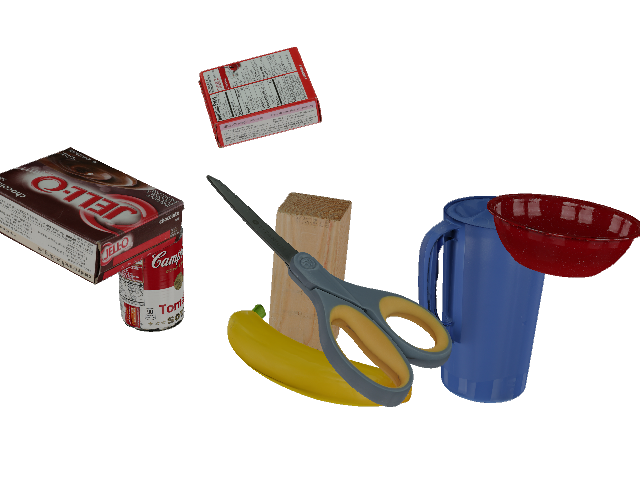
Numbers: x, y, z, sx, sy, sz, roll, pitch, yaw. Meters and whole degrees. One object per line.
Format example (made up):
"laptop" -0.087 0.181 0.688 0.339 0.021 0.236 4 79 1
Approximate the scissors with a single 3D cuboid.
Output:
"scissors" 0.010 0.022 0.673 0.096 0.016 0.202 -5 46 -35

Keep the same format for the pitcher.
"pitcher" 0.201 0.074 1.318 0.149 0.243 0.144 7 20 14

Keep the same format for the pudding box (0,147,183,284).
"pudding box" -0.167 -0.020 0.749 0.114 0.039 0.089 23 30 24

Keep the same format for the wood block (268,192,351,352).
"wood block" -0.016 0.048 1.485 0.090 0.206 0.090 9 22 9

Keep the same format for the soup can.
"soup can" -0.177 0.036 1.116 0.068 0.102 0.068 2 25 -1

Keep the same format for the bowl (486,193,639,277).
"bowl" 0.251 -0.002 1.114 0.162 0.055 0.162 5 18 -2

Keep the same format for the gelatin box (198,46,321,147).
"gelatin box" -0.051 -0.119 0.884 0.089 0.073 0.030 -16 -43 -4

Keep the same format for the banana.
"banana" -0.017 0.091 0.850 0.069 0.037 0.198 -25 34 -33
